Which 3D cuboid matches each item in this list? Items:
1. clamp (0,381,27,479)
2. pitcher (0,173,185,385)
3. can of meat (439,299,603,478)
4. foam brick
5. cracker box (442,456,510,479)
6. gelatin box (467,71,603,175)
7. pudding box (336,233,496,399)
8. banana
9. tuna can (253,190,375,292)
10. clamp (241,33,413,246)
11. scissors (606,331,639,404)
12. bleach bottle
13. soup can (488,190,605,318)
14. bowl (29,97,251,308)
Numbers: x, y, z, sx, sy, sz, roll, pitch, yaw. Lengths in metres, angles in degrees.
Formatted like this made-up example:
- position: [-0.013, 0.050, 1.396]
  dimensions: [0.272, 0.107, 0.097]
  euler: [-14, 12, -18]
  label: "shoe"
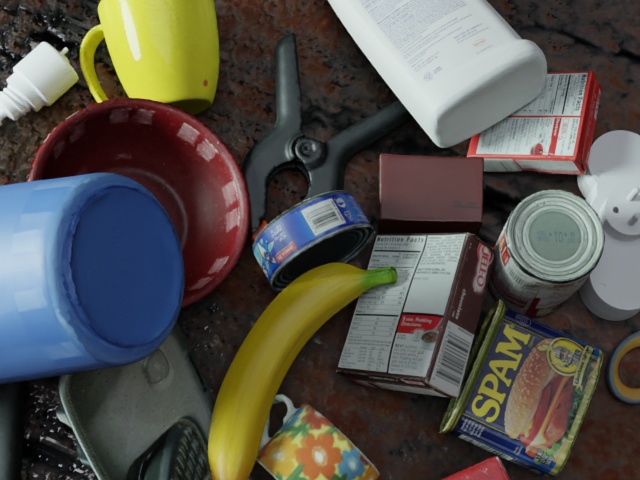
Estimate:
- position: [-0.248, 0.070, 0.780]
  dimensions: [0.164, 0.036, 0.210]
  euler: [23, 72, 9]
  label: "clamp"
- position: [-0.210, 0.031, 0.641]
  dimensions: [0.243, 0.145, 0.149]
  euler: [-8, 46, 33]
  label: "pitcher"
- position: [0.143, 0.106, 0.754]
  dimensions: [0.084, 0.057, 0.102]
  euler: [24, 75, 5]
  label: "can of meat"
- position: [0.082, -0.031, 0.799]
  dimensions: [0.078, 0.051, 0.053]
  euler: [3, 75, 2]
  label: "foam brick"
- position: [0.087, 0.275, 0.696]
  dimensions: [0.164, 0.072, 0.214]
  euler: [-23, 73, -7]
  label: "cracker box"
- position: [0.163, -0.089, 0.809]
  dimensions: [0.089, 0.030, 0.073]
  euler: [4, 71, 32]
  label: "gelatin box"
- position: [0.067, 0.051, 0.757]
  dimensions: [0.090, 0.039, 0.113]
  euler: [-1, 64, 47]
  label: "pudding box"
- position: [-0.028, 0.083, 0.736]
  dimensions: [0.070, 0.037, 0.197]
  euler: [15, 62, 49]
  label: "banana"
- position: [-0.005, 0.001, 0.772]
  dimensions: [0.086, 0.086, 0.034]
  euler: [-28, 73, -8]
  label: "tuna can"
- position: [-0.017, -0.075, 0.820]
  dimensions: [0.120, 0.039, 0.171]
  euler: [34, 75, 10]
  label: "clamp"
- position: [0.267, 0.047, 0.791]
  dimensions: [0.096, 0.016, 0.201]
  euler: [10, 73, 4]
  label: "scissors"
- position: [0.064, -0.191, 0.827]
  dimensions: [0.102, 0.068, 0.251]
  euler: [-31, 62, -2]
  label: "bleach bottle"
- position: [0.157, 0.012, 0.758]
  dimensions: [0.068, 0.102, 0.068]
  euler: [0, 73, 1]
  label: "soup can"
- position: [-0.135, -0.020, 0.782]
  dimensions: [0.162, 0.055, 0.162]
  euler: [6, 72, -19]
  label: "bowl"
